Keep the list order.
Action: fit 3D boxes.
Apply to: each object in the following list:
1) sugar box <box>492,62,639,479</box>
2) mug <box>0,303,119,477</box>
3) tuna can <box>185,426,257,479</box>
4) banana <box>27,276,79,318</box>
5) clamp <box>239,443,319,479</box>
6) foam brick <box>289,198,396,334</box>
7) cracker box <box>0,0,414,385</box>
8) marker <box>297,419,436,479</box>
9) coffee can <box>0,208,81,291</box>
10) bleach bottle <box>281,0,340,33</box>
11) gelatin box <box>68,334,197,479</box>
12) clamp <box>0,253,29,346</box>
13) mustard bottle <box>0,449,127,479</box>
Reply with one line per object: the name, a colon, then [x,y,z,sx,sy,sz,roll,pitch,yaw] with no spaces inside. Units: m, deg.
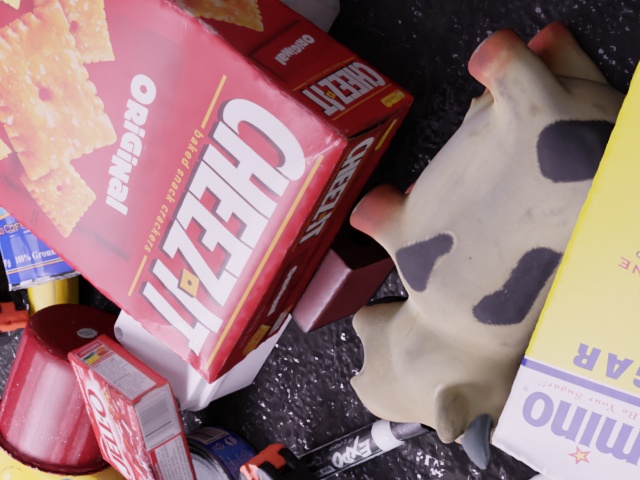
sugar box: [0.134,0.023,0.388,0.093,0.048,0.176,29,117,28]
mug: [-0.153,0.100,0.709,0.117,0.093,0.082,22,111,-1]
tuna can: [-0.070,0.163,0.681,0.086,0.033,0.086,12,109,38]
banana: [-0.194,0.024,0.755,0.070,0.037,0.198,14,110,60]
clamp: [0.001,0.222,0.625,0.165,0.036,0.210,-29,90,41]
foam brick: [-0.004,0.001,0.571,0.078,0.052,0.051,47,127,20]
cracker box: [-0.087,-0.059,0.510,0.214,0.072,0.164,39,128,12]
marker: [0.023,0.115,0.599,0.121,0.020,0.020,-34,79,41]
coffee can: [-0.157,-0.049,0.656,0.103,0.102,0.140,-11,94,42]
bleach bottle: [-0.013,-0.173,0.499,0.068,0.102,0.251,28,119,24]
gelatin box: [-0.112,0.110,0.641,0.073,0.030,0.089,27,137,43]
clamp: [-0.256,0.022,0.787,0.172,0.039,0.120,12,112,53]
mustard bottle: [-0.158,0.190,0.748,0.192,0.058,0.096,22,122,34]
